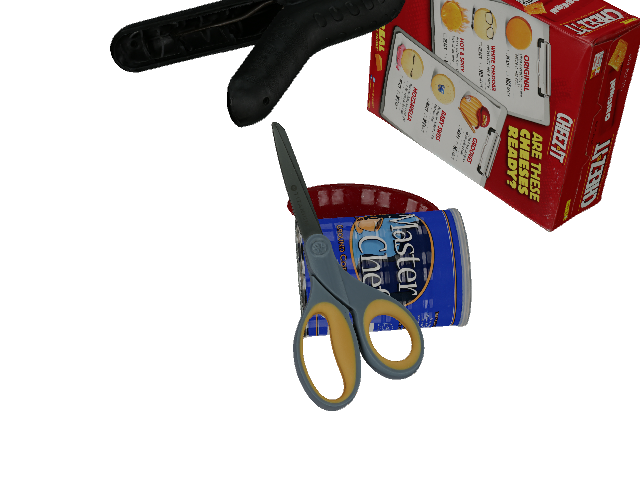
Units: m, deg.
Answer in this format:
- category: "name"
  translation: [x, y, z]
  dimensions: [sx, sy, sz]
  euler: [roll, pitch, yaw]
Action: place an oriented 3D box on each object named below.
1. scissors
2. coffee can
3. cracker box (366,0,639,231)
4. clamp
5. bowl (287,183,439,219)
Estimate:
- category: "scissors"
  translation: [0.018, 0.013, 0.720]
  dimensions: [0.096, 0.202, 0.016]
  euler: [0, -17, -9]
- category: "coffee can"
  translation: [0.051, 0.028, 0.919]
  dimensions: [0.140, 0.103, 0.103]
  euler: [-4, 0, -2]
- category: "cracker box"
  translation: [0.133, -0.133, 0.831]
  dimensions: [0.072, 0.164, 0.214]
  euler: [-28, 48, -30]
- category: "clamp"
  translation: [-0.011, -0.111, 0.548]
  dimensions: [0.171, 0.039, 0.120]
  euler: [-29, 45, -18]
- category: "bowl"
  translation: [0.044, -0.010, 1.120]
  dimensions: [0.162, 0.055, 0.162]
  euler: [3, 21, -1]
